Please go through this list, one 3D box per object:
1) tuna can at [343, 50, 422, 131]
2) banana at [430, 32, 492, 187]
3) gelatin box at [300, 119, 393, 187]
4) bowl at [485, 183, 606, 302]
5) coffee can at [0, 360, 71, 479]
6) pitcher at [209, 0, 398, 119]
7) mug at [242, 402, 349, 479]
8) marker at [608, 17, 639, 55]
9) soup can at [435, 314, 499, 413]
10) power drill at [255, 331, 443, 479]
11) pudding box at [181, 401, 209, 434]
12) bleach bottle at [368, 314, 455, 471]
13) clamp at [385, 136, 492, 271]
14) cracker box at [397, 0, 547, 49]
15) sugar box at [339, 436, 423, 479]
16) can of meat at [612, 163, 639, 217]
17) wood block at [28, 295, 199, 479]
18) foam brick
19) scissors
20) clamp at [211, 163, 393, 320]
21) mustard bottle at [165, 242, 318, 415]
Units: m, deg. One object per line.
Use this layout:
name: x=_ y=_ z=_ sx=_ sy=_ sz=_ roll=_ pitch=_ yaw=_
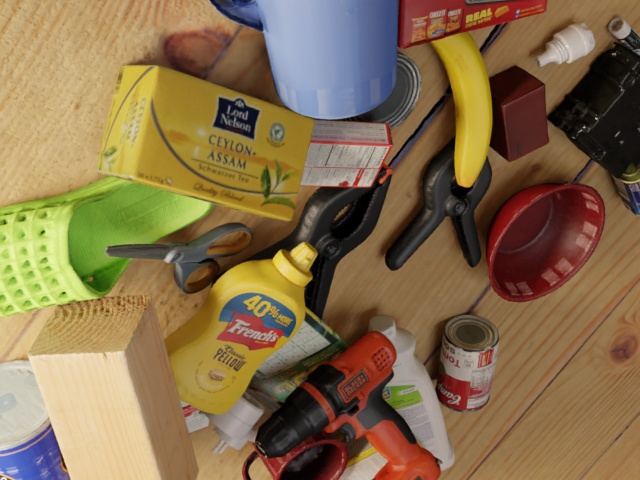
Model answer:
tuna can: x=0.052 y=-0.143 z=1.009 sx=0.086 sy=0.034 sz=0.086 roll=-17 pitch=131 yaw=-22
banana: x=0.136 y=-0.145 z=1.049 sx=0.069 sy=0.037 sz=0.197 roll=-30 pitch=123 yaw=-7
gelatin box: x=0.017 y=-0.081 z=1.006 sx=0.089 sy=0.030 sz=0.073 roll=0 pitch=150 yaw=-15
bowl: x=0.247 y=-0.008 z=1.225 sx=0.161 sy=0.055 sz=0.162 roll=-17 pitch=131 yaw=-21
coffee can: x=-0.277 y=0.198 z=1.009 sx=0.102 sy=0.103 sz=0.140 roll=-23 pitch=133 yaw=-17
pitcher: x=-0.007 y=-0.219 z=0.856 sx=0.144 sy=0.149 sz=0.243 roll=-49 pitch=147 yaw=-35
mug: x=-0.037 y=0.244 z=1.216 sx=0.117 sy=0.082 sz=0.093 roll=-35 pitch=135 yaw=-6
marker: x=0.352 y=-0.208 z=1.167 sx=0.120 sy=0.020 sz=0.020 roll=26 pitch=106 yaw=-43
soup can: x=0.178 y=0.150 z=1.294 sx=0.068 sy=0.069 sz=0.102 roll=-16 pitch=130 yaw=-23
power drill: x=0.037 y=0.218 z=1.143 sx=0.184 sy=0.057 sz=0.187 roll=-38 pitch=114 yaw=-19
pudding box: x=-0.163 y=0.160 z=1.100 sx=0.089 sy=0.039 sz=0.113 roll=-18 pitch=130 yaw=-22
bleach bottle: x=0.097 y=0.183 z=1.267 sx=0.102 sy=0.068 sz=0.251 roll=-17 pitch=130 yaw=-5
clamp: x=0.148 y=-0.037 z=1.151 sx=0.120 sy=0.039 sz=0.172 roll=4 pitch=120 yaw=-37
cracker box: x=0.126 y=-0.289 z=0.921 sx=0.164 sy=0.072 sz=0.214 roll=-18 pitch=130 yaw=-22
sugar box: x=0.038 y=0.284 z=1.272 sx=0.176 sy=0.048 sz=0.093 roll=-30 pitch=121 yaw=23
can of meat: x=0.396 y=-0.086 z=1.264 sx=0.102 sy=0.057 sz=0.084 roll=-40 pitch=138 yaw=-1
wood block: x=-0.183 y=0.161 z=0.971 sx=0.091 sy=0.090 sz=0.206 roll=-3 pitch=120 yaw=11
foam brick: x=0.199 y=-0.131 z=1.104 sx=0.053 sy=0.051 sz=0.078 roll=-26 pitch=133 yaw=-12
scissors: x=-0.138 y=0.024 z=0.981 sx=0.201 sy=0.016 sz=0.096 roll=-15 pitch=146 yaw=-51
clamp: x=-0.007 y=0.001 z=1.077 sx=0.164 sy=0.036 sz=0.210 roll=17 pitch=113 yaw=-48
mustard bottle: x=-0.071 y=0.077 z=1.023 sx=0.096 sy=0.058 sz=0.192 roll=35 pitch=103 yaw=-31
